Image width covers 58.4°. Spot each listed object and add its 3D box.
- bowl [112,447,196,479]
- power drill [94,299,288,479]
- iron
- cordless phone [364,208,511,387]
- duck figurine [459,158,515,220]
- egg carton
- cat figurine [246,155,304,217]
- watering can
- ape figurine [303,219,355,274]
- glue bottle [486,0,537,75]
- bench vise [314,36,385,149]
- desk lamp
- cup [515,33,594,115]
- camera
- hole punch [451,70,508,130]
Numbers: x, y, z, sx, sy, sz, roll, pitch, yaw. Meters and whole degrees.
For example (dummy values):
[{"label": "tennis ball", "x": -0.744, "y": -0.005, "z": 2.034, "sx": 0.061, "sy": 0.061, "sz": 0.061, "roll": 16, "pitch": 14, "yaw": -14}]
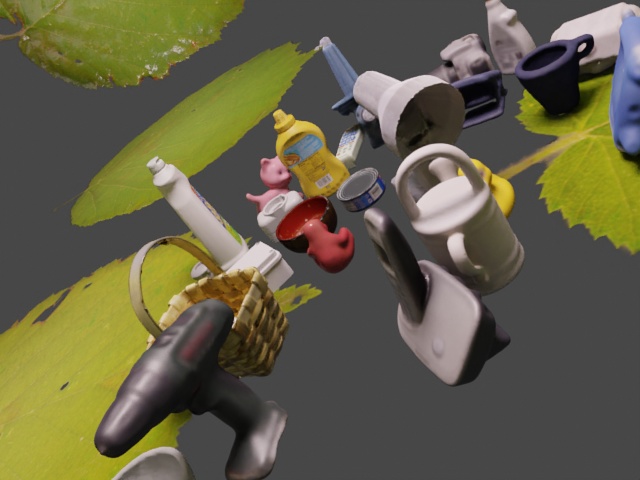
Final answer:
[{"label": "bowl", "x": -0.198, "y": 0.336, "z": 0.668, "sx": 0.167, "sy": 0.075, "sz": 0.167, "roll": -28, "pitch": 30, "yaw": 18}, {"label": "power drill", "x": -0.133, "y": 0.190, "z": 0.667, "sx": 0.075, "sy": 0.209, "sz": 0.229, "roll": -20, "pitch": 33, "yaw": 29}, {"label": "iron", "x": 0.414, "y": -0.225, "z": 0.732, "sx": 0.118, "sy": 0.142, "sz": 0.258, "roll": -19, "pitch": 33, "yaw": 30}, {"label": "cordless phone", "x": 0.110, "y": 0.055, "z": 0.616, "sx": 0.094, "sy": 0.185, "sz": 0.147, "roll": -40, "pitch": 28, "yaw": -5}, {"label": "duck figurine", "x": 0.219, "y": -0.076, "z": 0.793, "sx": 0.077, "sy": 0.086, "sz": 0.104, "roll": -24, "pitch": 31, "yaw": 23}, {"label": "egg carton", "x": 0.437, "y": -0.312, "z": 0.912, "sx": 0.149, "sy": 0.070, "sz": 0.107, "roll": -9, "pitch": 39, "yaw": 41}, {"label": "cat figurine", "x": -0.098, "y": -0.112, "z": 1.171, "sx": 0.128, "sy": 0.118, "sz": 0.067, "roll": -48, "pitch": 30, "yaw": -19}, {"label": "watering can", "x": 0.158, "y": -0.035, "z": 0.686, "sx": 0.101, "sy": 0.194, "sz": 0.172, "roll": -35, "pitch": 28, "yaw": 5}, {"label": "ape figurine", "x": 0.008, "y": 0.003, "z": 0.907, "sx": 0.077, "sy": 0.092, "sz": 0.076, "roll": -21, "pitch": 32, "yaw": 28}, {"label": "glue bottle", "x": 0.329, "y": -0.378, "z": 1.021, "sx": 0.037, "sy": 0.173, "sz": 0.077, "roll": -48, "pitch": 30, "yaw": -19}, {"label": "bench vise", "x": 0.080, "y": -0.307, "z": 1.149, "sx": 0.121, "sy": 0.220, "sz": 0.206, "roll": -40, "pitch": 28, "yaw": -5}, {"label": "desk lamp", "x": 0.140, "y": -0.157, "z": 0.865, "sx": 0.118, "sy": 0.214, "sz": 0.202, "roll": -40, "pitch": 28, "yaw": -4}, {"label": "cup", "x": 0.367, "y": -0.247, "z": 0.868, "sx": 0.117, "sy": 0.095, "sz": 0.091, "roll": -30, "pitch": 29, "yaw": 13}, {"label": "camera", "x": 0.259, "y": -0.328, "z": 1.105, "sx": 0.136, "sy": 0.101, "sz": 0.143, "roll": -27, "pitch": 30, "yaw": 19}, {"label": "hole punch", "x": 0.264, "y": -0.260, "z": 1.008, "sx": 0.108, "sy": 0.091, "sz": 0.101, "roll": -16, "pitch": 35, "yaw": 35}]
